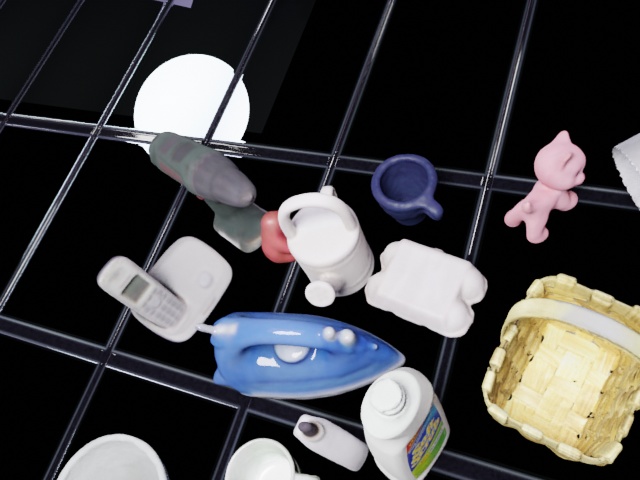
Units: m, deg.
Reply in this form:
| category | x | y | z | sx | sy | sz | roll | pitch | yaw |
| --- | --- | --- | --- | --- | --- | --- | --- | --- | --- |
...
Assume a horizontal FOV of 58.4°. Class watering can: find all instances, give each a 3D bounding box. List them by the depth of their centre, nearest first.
| category | x | y | z | sx | sy | sz | roll | pitch | yaw |
| --- | --- | --- | --- | --- | --- | --- | --- | --- | --- |
| watering can | 0.009 | 0.002 | 0.763 | 0.101 | 0.194 | 0.172 | -25 | 59 | 3 |

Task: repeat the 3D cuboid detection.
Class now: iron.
| category | x | y | z | sx | sy | sz | roll | pitch | yaw |
| --- | --- | --- | --- | --- | --- | --- | --- | --- | --- |
| iron | -0.027 | 0.133 | 0.736 | 0.257 | 0.142 | 0.118 | -3 | 63 | 15 |

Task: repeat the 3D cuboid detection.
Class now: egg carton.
| category | x | y | z | sx | sy | sz | roll | pitch | yaw |
| --- | --- | --- | --- | --- | --- | --- | --- | --- | --- |
| egg carton | 0.141 | 0.063 | 0.765 | 0.150 | 0.069 | 0.107 | 20 | 71 | 25 |

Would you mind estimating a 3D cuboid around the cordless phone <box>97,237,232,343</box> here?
| category | x | y | z | sx | sy | sz | roll | pitch | yaw |
| --- | --- | --- | --- | --- | --- | --- | --- | --- | --- |
| cordless phone | -0.218 | 0.051 | 0.810 | 0.094 | 0.185 | 0.148 | 24 | 72 | 26 |

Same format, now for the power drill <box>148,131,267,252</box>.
| category | x | y | z | sx | sy | sz | roll | pitch | yaw |
| --- | --- | --- | --- | --- | --- | --- | --- | --- | --- |
| power drill | -0.144 | -0.068 | 0.837 | 0.228 | 0.209 | 0.076 | 33 | 76 | 28 |

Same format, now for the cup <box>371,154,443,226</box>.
| category | x | y | z | sx | sy | sz | roll | pitch | yaw |
| --- | --- | --- | --- | --- | --- | --- | --- | --- | --- |
| cup | 0.134 | -0.054 | 0.813 | 0.092 | 0.095 | 0.117 | -41 | 60 | -7 |

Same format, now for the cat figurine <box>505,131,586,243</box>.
| category | x | y | z | sx | sy | sz | roll | pitch | yaw |
| --- | --- | --- | --- | --- | --- | --- | --- | --- | --- |
| cat figurine | 0.304 | -0.076 | 0.761 | 0.067 | 0.118 | 0.128 | 36 | 78 | 29 |

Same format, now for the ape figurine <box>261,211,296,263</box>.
| category | x | y | z | sx | sy | sz | roll | pitch | yaw |
| --- | --- | --- | --- | --- | --- | --- | --- | --- | --- |
| ape figurine | -0.058 | -0.011 | 0.849 | 0.076 | 0.092 | 0.077 | -31 | 59 | 0 |

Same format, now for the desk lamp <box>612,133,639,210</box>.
| category | x | y | z | sx | sy | sz | roll | pitch | yaw |
| --- | --- | --- | --- | --- | --- | --- | --- | --- | --- |
| desk lamp | 0.442 | -0.066 | 0.659 | 0.203 | 0.214 | 0.118 | -21 | 59 | 5 |

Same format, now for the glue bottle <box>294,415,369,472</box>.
| category | x | y | z | sx | sy | sz | roll | pitch | yaw |
| --- | --- | --- | --- | --- | --- | --- | --- | --- | --- |
| glue bottle | 0.004 | 0.228 | 0.659 | 0.078 | 0.173 | 0.037 | 18 | 70 | 24 |

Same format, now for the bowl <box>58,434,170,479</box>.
| category | x | y | z | sx | sy | sz | roll | pitch | yaw |
| --- | --- | --- | --- | --- | --- | --- | --- | --- | --- |
| bowl | -0.256 | 0.341 | 0.735 | 0.167 | 0.075 | 0.167 | -7 | 62 | 13 |
